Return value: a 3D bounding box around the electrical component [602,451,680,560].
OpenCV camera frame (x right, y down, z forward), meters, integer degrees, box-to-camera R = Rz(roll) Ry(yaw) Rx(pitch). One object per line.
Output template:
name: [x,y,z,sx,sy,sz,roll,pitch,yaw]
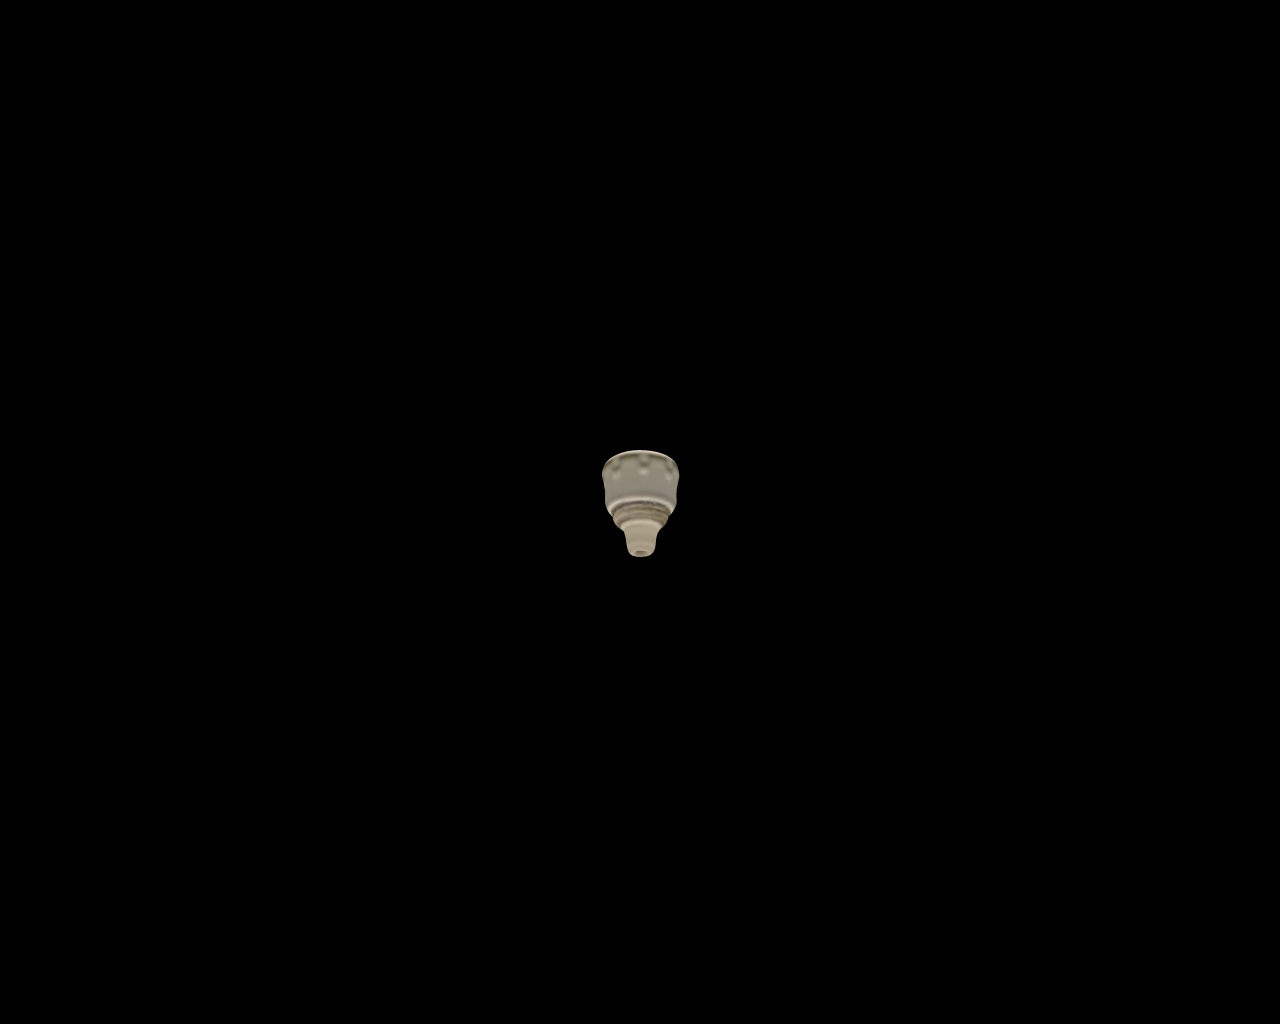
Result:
electrical component: [0.001,-0.003,0.650,0.048,0.062,0.048,0,-22,0]
